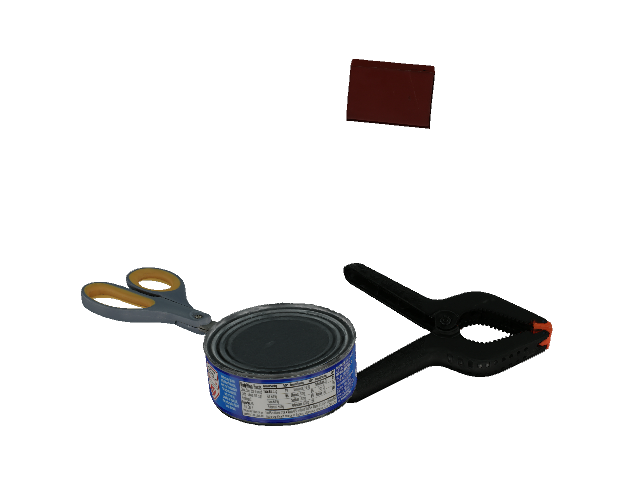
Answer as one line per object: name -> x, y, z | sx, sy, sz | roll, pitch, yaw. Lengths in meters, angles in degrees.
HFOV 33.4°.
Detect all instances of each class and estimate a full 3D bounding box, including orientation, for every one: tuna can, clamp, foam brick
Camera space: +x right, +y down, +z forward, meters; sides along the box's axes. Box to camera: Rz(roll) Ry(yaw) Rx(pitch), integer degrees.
tuna can -> -0.022, 0.069, 0.601 | 0.086, 0.034, 0.086 | -3, 23, 1
clamp -> 0.113, 0.095, 1.019 | 0.210, 0.164, 0.036 | 6, -42, 9
foam brick -> 0.064, -0.134, 0.970 | 0.078, 0.051, 0.053 | 6, 17, 4

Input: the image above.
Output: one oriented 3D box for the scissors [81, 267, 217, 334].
scissors -> -0.100, 0.058, 0.885 | 0.202, 0.016, 0.096 | 12, 25, 15
